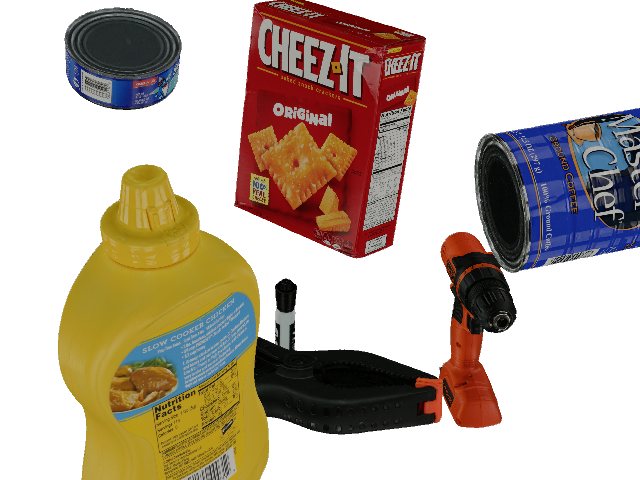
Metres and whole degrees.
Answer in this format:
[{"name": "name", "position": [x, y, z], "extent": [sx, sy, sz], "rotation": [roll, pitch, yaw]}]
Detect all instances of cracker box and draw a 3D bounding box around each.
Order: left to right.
[{"name": "cracker box", "position": [0.002, -0.109, 1.034], "extent": [0.164, 0.214, 0.071], "rotation": [25, 30, 33]}]

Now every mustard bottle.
[{"name": "mustard bottle", "position": [-0.070, 0.052, 0.484], "extent": [0.096, 0.192, 0.058], "rotation": [-27, 44, -32]}]

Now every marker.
[{"name": "marker", "position": [-0.031, 0.084, 0.941], "extent": [0.020, 0.121, 0.020], "rotation": [2, 35, -1]}]

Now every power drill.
[{"name": "power drill", "position": [0.168, 0.104, 1.149], "extent": [0.057, 0.188, 0.184], "rotation": [-2, 24, -4]}]

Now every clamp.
[{"name": "clamp", "position": [-0.019, 0.097, 0.752], "extent": [0.210, 0.036, 0.164], "rotation": [2, 18, 7]}]

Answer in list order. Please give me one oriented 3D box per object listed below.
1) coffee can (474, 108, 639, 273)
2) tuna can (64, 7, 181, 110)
[{"name": "coffee can", "position": [0.196, -0.039, 0.777], "extent": [0.140, 0.103, 0.103], "rotation": [-11, 2, -8]}, {"name": "tuna can", "position": [-0.149, -0.137, 0.803], "extent": [0.086, 0.086, 0.034], "rotation": [0, -44, -13]}]
